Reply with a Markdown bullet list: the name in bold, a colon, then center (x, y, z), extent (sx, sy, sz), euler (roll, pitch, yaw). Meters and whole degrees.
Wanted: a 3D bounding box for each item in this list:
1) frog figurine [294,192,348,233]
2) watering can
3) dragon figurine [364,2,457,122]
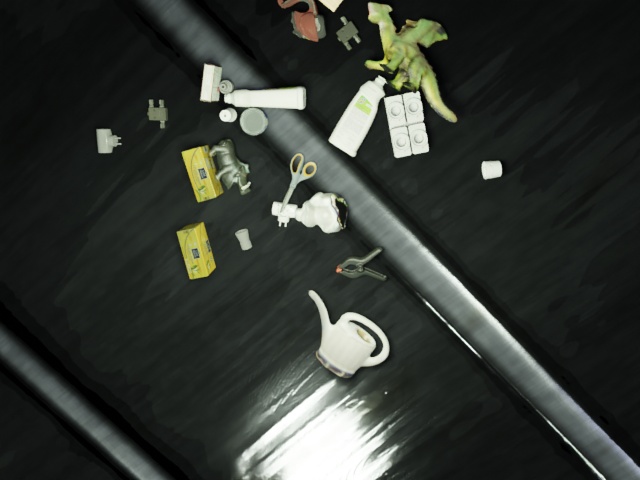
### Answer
- **frog figurine**: center (0.005, -0.084, 1.674), extent (0.158, 0.135, 0.125), euler (-12, 27, 31)
- **watering can**: center (0.064, 0.331, 1.752), extent (0.347, 0.222, 0.105), euler (33, 14, -4)
- **dragon figurine**: center (0.292, -0.551, 1.525), extent (0.409, 0.244, 0.122), euler (35, -6, -4)
